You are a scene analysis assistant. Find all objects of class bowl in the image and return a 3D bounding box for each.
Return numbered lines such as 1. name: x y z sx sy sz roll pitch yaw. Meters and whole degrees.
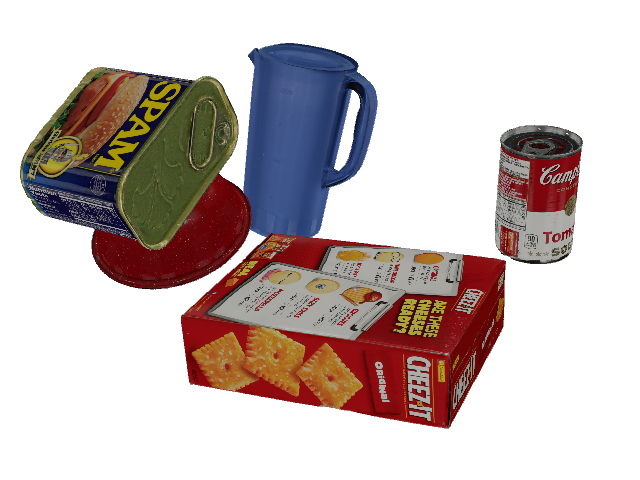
1. bowl: -0.150 -0.029 1.029 0.162 0.162 0.055 0 -44 13

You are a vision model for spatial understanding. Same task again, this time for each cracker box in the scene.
1. cracker box: 0.023 0.065 0.845 0.214 0.072 0.164 7 26 22

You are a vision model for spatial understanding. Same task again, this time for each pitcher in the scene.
1. pitcher: -0.026 -0.124 1.378 0.144 0.243 0.149 2 23 -18

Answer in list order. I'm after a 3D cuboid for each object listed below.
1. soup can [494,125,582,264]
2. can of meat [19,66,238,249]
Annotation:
1. soup can: 0.185 -0.039 0.914 0.068 0.102 0.068 -1 27 0
2. can of meat: -0.110 -0.051 0.611 0.084 0.102 0.057 13 -33 31
